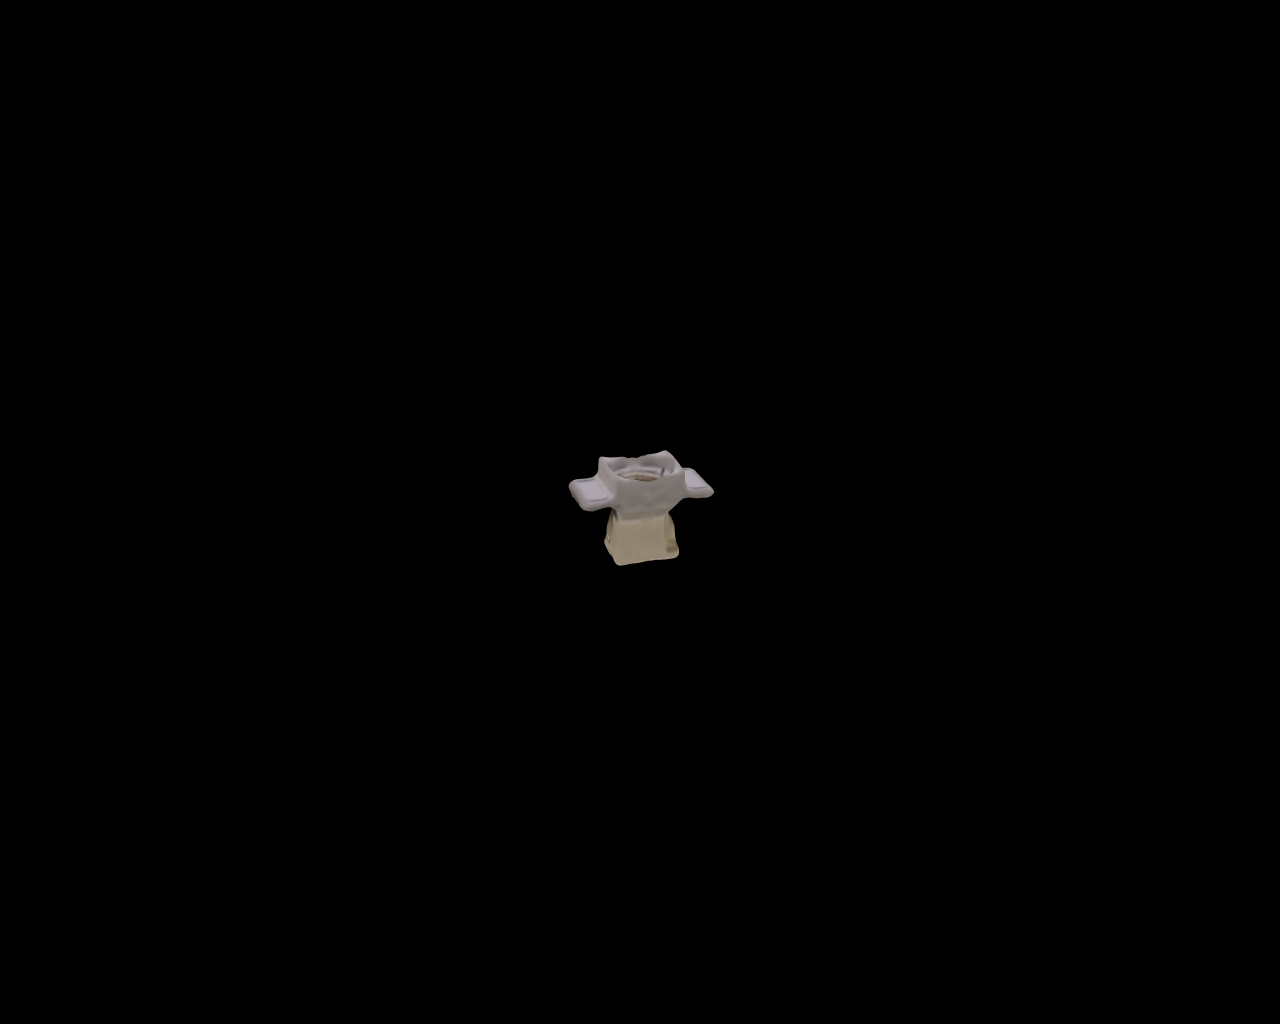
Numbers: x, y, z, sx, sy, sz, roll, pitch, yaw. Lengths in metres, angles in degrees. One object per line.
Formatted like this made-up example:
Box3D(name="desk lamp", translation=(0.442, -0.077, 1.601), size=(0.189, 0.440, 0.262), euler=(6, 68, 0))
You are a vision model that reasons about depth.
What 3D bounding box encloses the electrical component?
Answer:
Box3D(name="electrical component", translation=(0.001, -0.003, 0.650), size=(0.081, 0.063, 0.042), euler=(-6, 24, -14))
